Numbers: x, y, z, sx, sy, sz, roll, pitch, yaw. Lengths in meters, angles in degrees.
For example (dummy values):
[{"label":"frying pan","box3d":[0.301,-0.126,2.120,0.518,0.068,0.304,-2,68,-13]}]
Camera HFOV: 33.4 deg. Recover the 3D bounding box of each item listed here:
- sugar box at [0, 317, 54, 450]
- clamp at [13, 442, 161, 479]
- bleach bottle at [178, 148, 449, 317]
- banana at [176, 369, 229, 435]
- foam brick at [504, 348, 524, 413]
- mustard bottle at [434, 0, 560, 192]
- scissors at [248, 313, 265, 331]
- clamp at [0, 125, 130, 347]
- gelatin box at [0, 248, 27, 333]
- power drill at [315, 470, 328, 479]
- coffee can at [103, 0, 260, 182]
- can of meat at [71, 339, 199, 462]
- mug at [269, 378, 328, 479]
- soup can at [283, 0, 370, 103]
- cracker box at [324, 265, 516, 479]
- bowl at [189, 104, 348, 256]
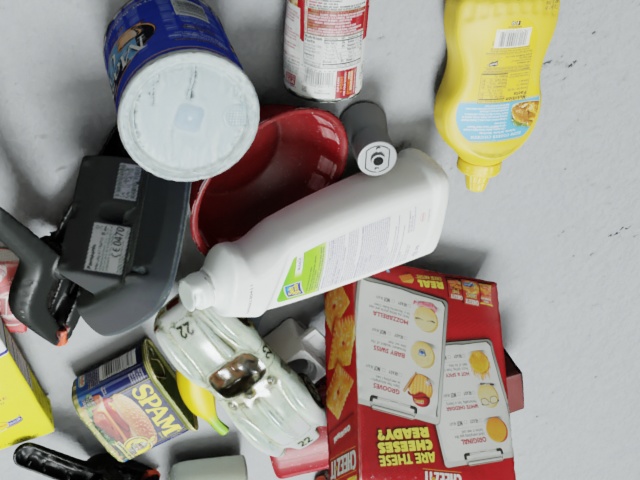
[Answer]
[{"label":"sugar box","box3d":[-0.308,0.125,0.947,0.093,0.048,0.176,-19,142,-7]},{"label":"clamp","box3d":[-0.219,0.233,1.035,0.039,0.120,0.171,-47,165,8]},{"label":"bleach bottle","box3d":[-0.006,0.001,0.921,0.250,0.068,0.103,-20,134,-30]},{"label":"banana","box3d":[-0.091,0.091,1.000,0.069,0.037,0.198,13,113,-18]},{"label":"foam brick","box3d":[0.171,0.141,1.105,0.051,0.078,0.053,-17,124,-8]},{"label":"mustard bottle","box3d":[0.150,-0.130,0.943,0.096,0.058,0.192,-8,122,-18]},{"label":"scissors","box3d":[-0.060,0.043,1.013,0.096,0.016,0.202,34,106,-31]},{"label":"clamp","box3d":[-0.227,0.013,0.893,0.164,0.036,0.210,-30,146,-50]},{"label":"gelatin box","box3d":[-0.297,0.043,0.934,0.089,0.030,0.073,6,119,-20]},{"label":"power drill","box3d":[0.084,0.316,1.201,0.187,0.057,0.184,-5,118,-17]},{"label":"coffee can","box3d":[-0.110,-0.122,0.821,0.102,0.140,0.103,-7,122,-12]},{"label":"can of meat","box3d":[-0.178,0.157,1.025,0.084,0.057,0.102,-26,124,4]},{"label":"mug","box3d":[-0.016,0.181,1.076,0.081,0.093,0.117,-14,93,-2]},{"label":"soup can","box3d":[0.005,-0.171,0.869,0.068,0.068,0.102,-5,122,-14]},{"label":"cracker box","box3d":[0.090,0.135,1.001,0.164,0.213,0.072,10,153,-23]},{"label":"bowl","box3d":[-0.055,-0.058,0.907,0.162,0.055,0.162,-29,146,-23]}]
